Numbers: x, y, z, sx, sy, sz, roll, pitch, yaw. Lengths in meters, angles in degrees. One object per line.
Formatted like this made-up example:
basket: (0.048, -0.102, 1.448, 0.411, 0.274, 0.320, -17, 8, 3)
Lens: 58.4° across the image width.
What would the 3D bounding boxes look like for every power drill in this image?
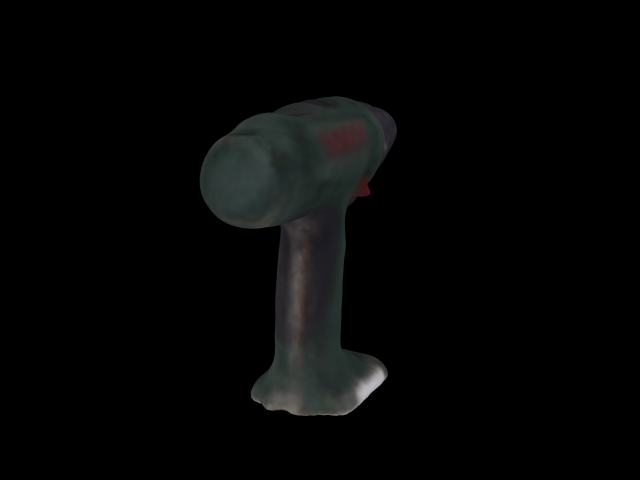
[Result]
power drill: (0.004, 0.001, 0.400, 0.075, 0.208, 0.230, 2, 5, 24)
